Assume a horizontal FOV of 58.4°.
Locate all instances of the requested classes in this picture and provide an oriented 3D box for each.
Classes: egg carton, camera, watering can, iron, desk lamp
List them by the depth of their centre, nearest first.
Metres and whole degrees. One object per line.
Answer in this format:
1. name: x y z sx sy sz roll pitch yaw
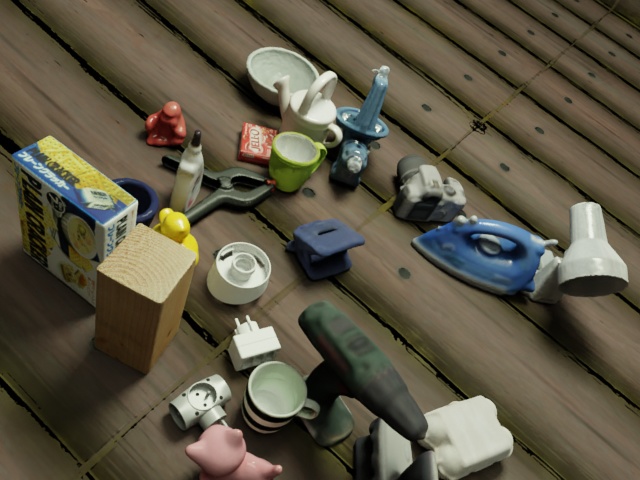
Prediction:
1. egg carton: 0.226 0.307 0.895 0.151 0.069 0.107 -10 58 -29
2. desk lamp: 0.484 0.040 1.119 0.118 0.213 0.203 12 50 -14
3. iron: 0.325 0.008 1.126 0.258 0.141 0.118 18 49 -8
4. watering can: -0.025 -0.261 1.156 0.173 0.194 0.101 24 48 -3
5. camera: 0.225 -0.119 1.211 0.143 0.100 0.136 4 52 -20

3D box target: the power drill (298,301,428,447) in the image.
1. power drill: 0.038 0.207 0.801 0.076 0.208 0.229 -22 64 -34

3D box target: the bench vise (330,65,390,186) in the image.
1. bench vise: 0.099 -0.227 1.164 0.122 0.219 0.207 4 52 -20

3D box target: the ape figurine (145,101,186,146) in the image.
1. ape figurine: -0.286 -0.223 1.084 0.077 0.092 0.076 34 48 6

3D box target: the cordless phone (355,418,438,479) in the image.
1. cordless phone: 0.118 0.300 0.777 0.094 0.185 0.147 10 50 -15

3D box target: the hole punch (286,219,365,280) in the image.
1. hole punch: 0.009 0.004 1.029 0.109 0.091 0.101 -18 62 -33

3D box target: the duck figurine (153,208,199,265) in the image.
1. duck figurine: -0.235 -0.005 0.936 0.078 0.086 0.104 -21 64 -34

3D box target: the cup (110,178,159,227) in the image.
1. cup: -0.322 -0.045 0.925 0.117 0.095 0.092 33 48 5

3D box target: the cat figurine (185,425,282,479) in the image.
1. cat figurine: -0.109 0.283 0.739 0.128 0.117 0.067 24 48 -4

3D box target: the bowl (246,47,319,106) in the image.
1. bowl: -0.088 -0.351 1.280 0.168 0.074 0.167 12 50 -14

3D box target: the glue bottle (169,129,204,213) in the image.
1. glue bottle: -0.221 -0.121 0.976 0.037 0.173 0.078 21 48 -6
